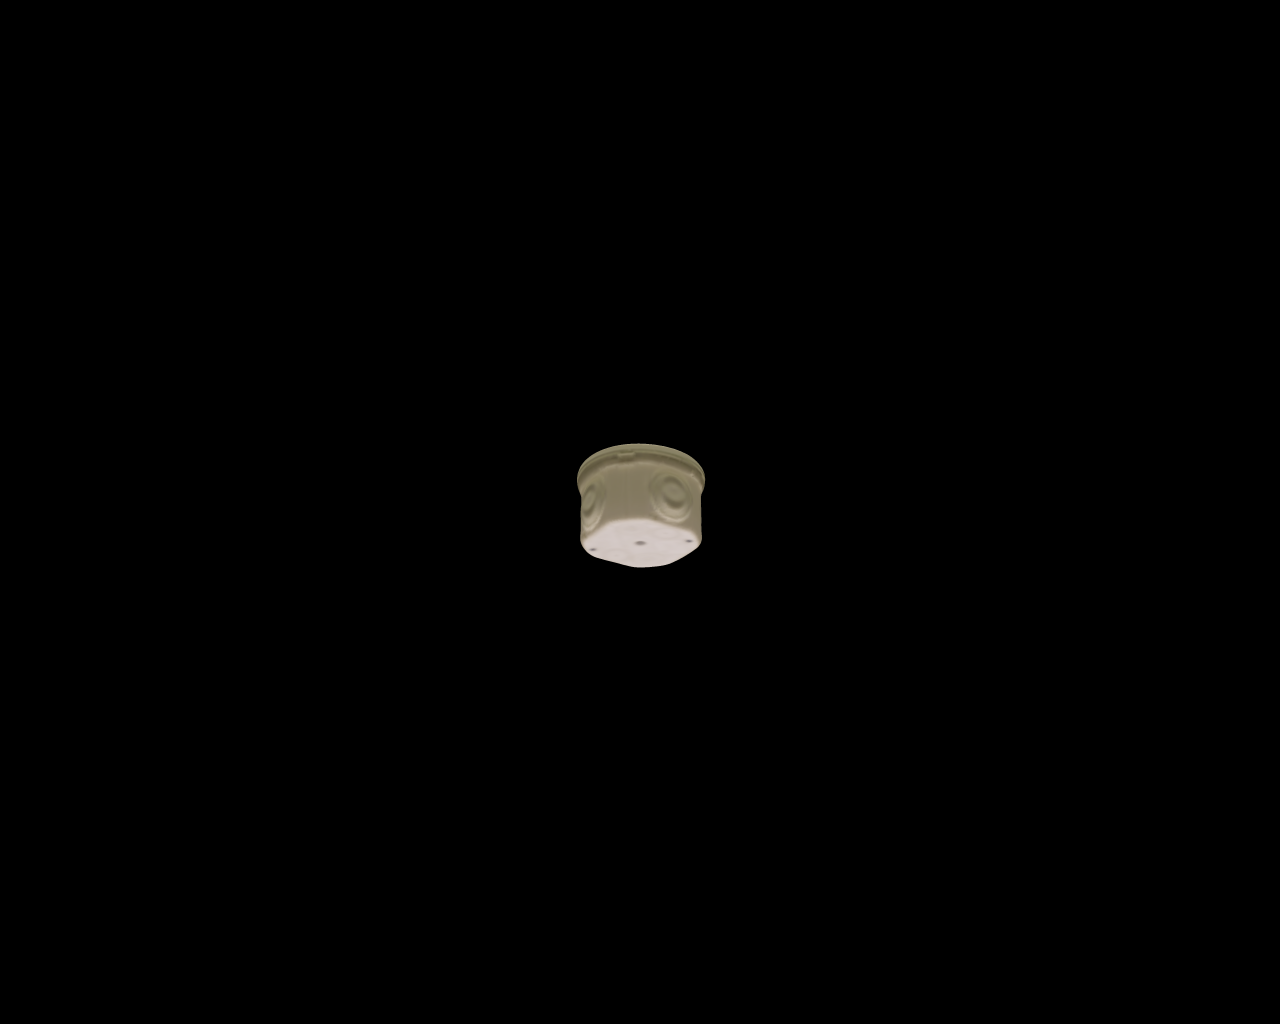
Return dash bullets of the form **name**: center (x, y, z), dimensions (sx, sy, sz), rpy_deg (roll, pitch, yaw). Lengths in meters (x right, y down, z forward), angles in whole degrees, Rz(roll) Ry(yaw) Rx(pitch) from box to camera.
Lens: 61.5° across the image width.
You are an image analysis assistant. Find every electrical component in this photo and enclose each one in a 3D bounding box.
- **electrical component**: center (0.001, -0.003, 0.650), dimensions (0.080, 0.051, 0.080), rpy_deg (0, -27, 0)
